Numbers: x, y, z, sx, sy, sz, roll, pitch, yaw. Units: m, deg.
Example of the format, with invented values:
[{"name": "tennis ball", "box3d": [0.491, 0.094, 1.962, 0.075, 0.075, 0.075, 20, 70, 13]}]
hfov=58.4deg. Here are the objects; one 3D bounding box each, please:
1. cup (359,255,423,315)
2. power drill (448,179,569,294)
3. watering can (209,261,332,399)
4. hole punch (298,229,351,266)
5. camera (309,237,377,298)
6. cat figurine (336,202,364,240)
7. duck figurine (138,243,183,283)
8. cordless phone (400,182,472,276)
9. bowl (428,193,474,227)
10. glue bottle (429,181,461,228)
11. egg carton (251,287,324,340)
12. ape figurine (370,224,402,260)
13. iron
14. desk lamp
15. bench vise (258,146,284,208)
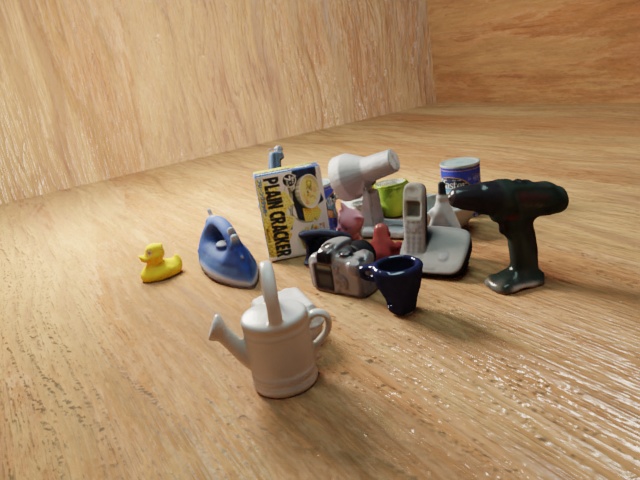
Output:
[{"name": "cup", "box3d": [0.129, 0.085, 1.029, 0.117, 0.095, 0.092, -2, 20, 21]}, {"name": "power drill", "box3d": [0.344, -0.014, 1.041, 0.230, 0.208, 0.075, -14, 19, -14]}, {"name": "watering can", "box3d": [-0.073, 0.127, 0.843, 0.173, 0.194, 0.100, -18, 21, -26]}, {"name": "hole punch", "box3d": [0.012, 0.005, 1.328, 0.108, 0.091, 0.101, -2, 20, 21]}, {"name": "camera", "box3d": [0.066, 0.041, 1.180, 0.142, 0.101, 0.137, 8, 25, 41]}, {"name": "cat figurine", "box3d": [0.068, -0.040, 1.391, 0.067, 0.118, 0.127, -13, 19, -11]}, {"name": "duck figurine", "box3d": [-0.393, 0.048, 1.401, 0.105, 0.086, 0.077, -18, 20, -24]}, {"name": "cordless phone", "box3d": [0.229, -0.023, 1.159, 0.147, 0.185, 0.094, 4, 23, 35]}, {"name": "bowl", "box3d": [0.302, -0.059, 1.406, 0.167, 0.075, 0.167, -8, 18, 3]}, {"name": "glue bottle", "box3d": [0.262, -0.041, 1.214, 0.077, 0.173, 0.037, 3, 22, 32]}, {"name": "egg carton", "box3d": [-0.061, 0.138, 1.001, 0.107, 0.069, 0.150, -16, 19, -18]}, {"name": "ape figurine", "box3d": [0.140, 0.007, 1.258, 0.077, 0.092, 0.076, 5, 23, 37]}, {"name": "iron", "box3d": [-0.213, 0.012, 1.333, 0.119, 0.141, 0.257, -18, 20, -24]}, {"name": "desk lamp", "box3d": [0.133, -0.120, 1.448, 0.202, 0.214, 0.118, 2, 22, 31]}, {"name": "bench vise", "box3d": [-0.115, -0.154, 1.657, 0.121, 0.220, 0.207, -7, 19, 6]}]
